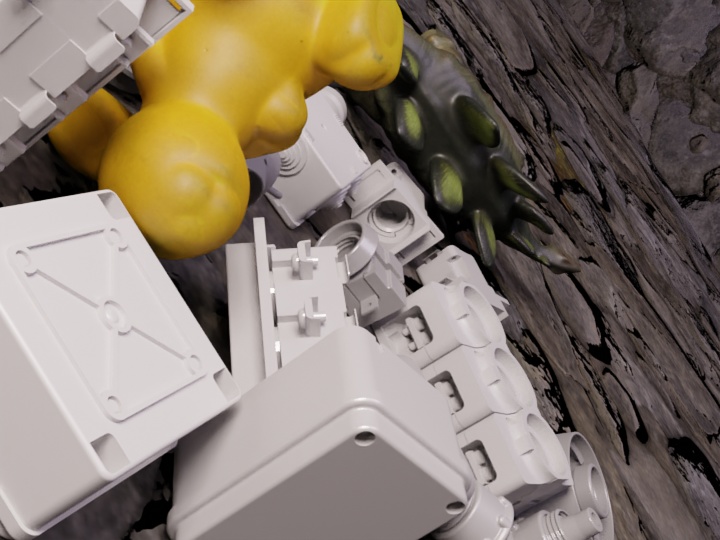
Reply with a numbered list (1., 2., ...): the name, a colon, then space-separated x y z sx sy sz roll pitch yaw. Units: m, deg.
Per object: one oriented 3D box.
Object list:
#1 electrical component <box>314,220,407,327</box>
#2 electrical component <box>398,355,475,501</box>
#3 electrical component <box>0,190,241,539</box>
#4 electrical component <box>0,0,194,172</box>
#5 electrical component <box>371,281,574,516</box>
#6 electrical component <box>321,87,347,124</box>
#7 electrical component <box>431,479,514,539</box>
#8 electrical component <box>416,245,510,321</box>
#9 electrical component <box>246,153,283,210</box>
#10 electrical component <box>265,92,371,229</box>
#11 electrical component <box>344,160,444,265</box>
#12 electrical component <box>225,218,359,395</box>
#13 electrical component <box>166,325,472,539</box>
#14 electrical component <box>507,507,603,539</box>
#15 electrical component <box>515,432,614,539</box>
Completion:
1. electrical component: 0.000 0.000 0.716 0.055 0.048 0.066 51 21 -33
2. electrical component: 0.015 0.096 0.597 0.059 0.054 0.095 9 51 -62
3. electrical component: -0.114 0.031 0.415 0.108 0.056 0.109 57 21 2
4. electrical component: -0.141 -0.094 0.444 0.079 0.121 0.063 43 28 -30
5. electrical component: 0.080 0.088 0.735 0.089 0.062 0.150 19 42 -57
6. electrical component: -0.034 -0.114 0.813 0.040 0.040 0.046 51 28 -14
7. electrical component: 0.057 0.141 0.637 0.062 0.048 0.048 42 25 -16
8. electrical component: 0.079 0.018 0.863 0.081 0.042 0.063 25 33 -54
9. electrical component: -0.075 -0.068 0.654 0.079 0.043 0.077 33 31 -46
10. electrical component: -0.042 -0.086 0.743 0.099 0.048 0.099 55 21 -5
11. electrical component: 0.025 -0.049 0.843 0.081 0.042 0.063 49 19 -20
12. electrical component: -0.033 0.042 0.542 0.121 0.063 0.078 -100 -171 -46
13. electrical component: -0.019 0.088 0.458 0.078 0.113 0.057 42 23 -32
14. electrical component: 0.130 0.178 0.712 0.048 0.062 0.048 45 24 -26
15. electrical component: 0.146 0.168 0.793 0.099 0.064 0.099 46 34 -44
